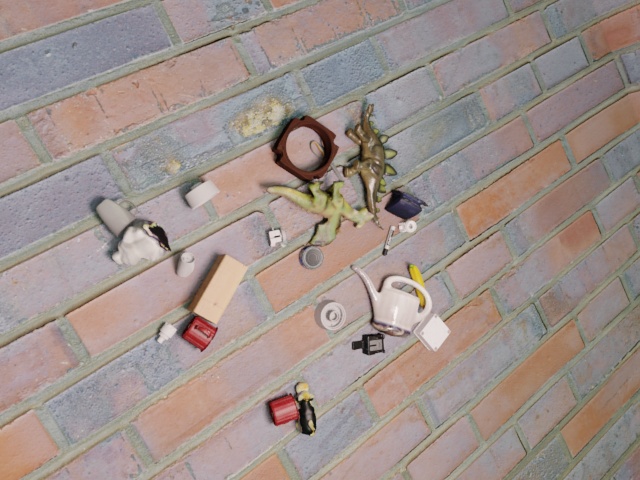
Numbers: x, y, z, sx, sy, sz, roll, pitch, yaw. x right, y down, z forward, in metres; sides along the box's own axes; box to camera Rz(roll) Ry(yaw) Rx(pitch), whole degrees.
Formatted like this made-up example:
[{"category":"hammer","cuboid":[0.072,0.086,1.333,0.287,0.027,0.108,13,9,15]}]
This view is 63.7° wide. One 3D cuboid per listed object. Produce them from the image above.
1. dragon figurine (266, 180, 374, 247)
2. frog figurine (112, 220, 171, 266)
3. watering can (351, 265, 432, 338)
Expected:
[{"category":"dragon figurine","cuboid":[0.006,-0.093,1.842,0.412,0.122,0.241,-7,98,-23]},{"category":"frog figurine","cuboid":[-0.554,0.019,1.591,0.158,0.125,0.135,-32,134,13]},{"category":"watering can","cuboid":[0.252,0.235,1.933,0.347,0.103,0.226,19,80,-8]}]
